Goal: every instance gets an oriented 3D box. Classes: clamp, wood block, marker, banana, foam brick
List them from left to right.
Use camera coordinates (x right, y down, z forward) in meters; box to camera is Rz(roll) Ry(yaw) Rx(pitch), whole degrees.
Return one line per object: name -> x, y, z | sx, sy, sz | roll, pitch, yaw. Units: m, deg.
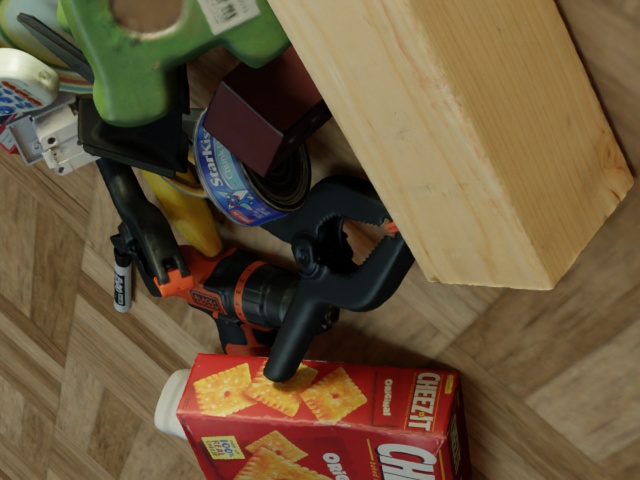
marker -> -0.197, 0.037, 1.070 | 0.020, 0.020, 0.121 | 37, 149, 12
clamp -> -0.148, -0.016, 0.869 | 0.172, 0.039, 0.120 | 38, 149, 52
banana -> -0.120, -0.065, 0.817 | 0.070, 0.037, 0.198 | 48, 162, 37
foam brick -> -0.023, -0.086, 0.644 | 0.051, 0.078, 0.053 | 43, 150, 4
clamp -> -0.005, 0.001, 0.749 | 0.210, 0.036, 0.164 | -31, 79, 49
wood block -> 0.063, -0.084, 0.530 | 0.090, 0.090, 0.206 | 1, 130, 50

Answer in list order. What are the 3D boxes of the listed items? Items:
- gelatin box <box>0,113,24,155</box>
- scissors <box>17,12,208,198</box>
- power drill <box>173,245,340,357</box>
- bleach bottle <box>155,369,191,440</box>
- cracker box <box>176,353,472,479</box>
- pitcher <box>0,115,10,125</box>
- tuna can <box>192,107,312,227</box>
gelatin box -> -0.262, -0.126, 0.890 | 0.089, 0.073, 0.030 | 42, -173, 0
scissors -> -0.106, -0.094, 0.719 | 0.096, 0.016, 0.201 | -13, 142, 18
power drill -> -0.040, 0.091, 0.913 | 0.185, 0.057, 0.187 | 16, 138, 39
bleach bottle -> -0.032, 0.199, 1.007 | 0.251, 0.068, 0.102 | 21, -179, 32
cracker box -> 0.009, 0.172, 0.864 | 0.214, 0.072, 0.164 | 3, 137, 17
pitcher -> -0.339, -0.183, 0.814 | 0.242, 0.149, 0.145 | 21, -169, -4
tuna can -> -0.043, -0.054, 0.698 | 0.034, 0.086, 0.086 | -18, 117, 32
